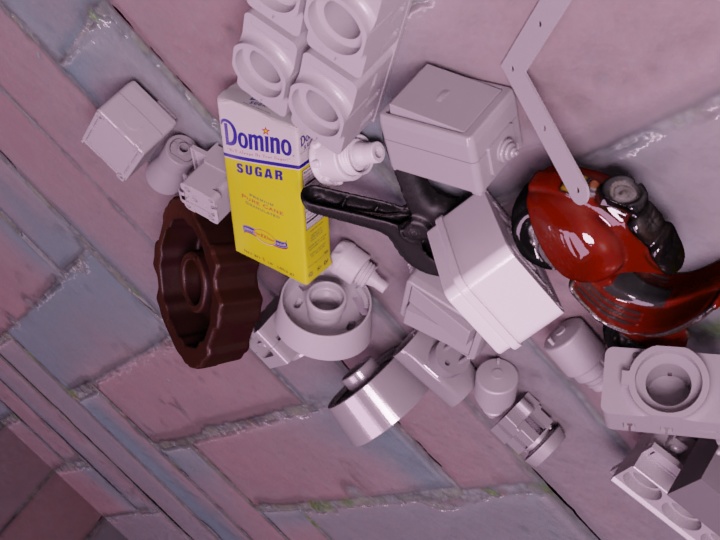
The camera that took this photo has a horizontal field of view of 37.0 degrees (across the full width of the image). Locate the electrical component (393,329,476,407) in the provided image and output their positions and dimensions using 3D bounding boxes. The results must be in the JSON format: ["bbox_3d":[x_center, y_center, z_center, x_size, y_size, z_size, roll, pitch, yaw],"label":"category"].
[{"bbox_3d":[0.082,0.088,1.043,0.077,0.043,0.079,42,151,-3],"label":"electrical component"}]

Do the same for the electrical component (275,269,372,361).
[{"bbox_3d":[-0.035,0.045,1.070,0.099,0.099,0.064,31,144,17],"label":"electrical component"}]

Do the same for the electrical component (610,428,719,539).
[{"bbox_3d":[0.286,0.188,0.917,0.121,0.063,0.078,38,151,5],"label":"electrical component"}]

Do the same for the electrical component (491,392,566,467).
[{"bbox_3d":[0.164,0.156,1.038,0.055,0.048,0.066,44,152,9],"label":"electrical component"}]

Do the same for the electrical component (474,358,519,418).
[{"bbox_3d":[0.129,0.118,1.030,0.040,0.040,0.078,28,149,22],"label":"electrical component"}]

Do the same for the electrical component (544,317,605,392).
[{"bbox_3d":[0.189,0.075,0.900,0.078,0.040,0.040,48,151,-14],"label":"electrical component"}]

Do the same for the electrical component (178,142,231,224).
[{"bbox_3d":[-0.138,-0.082,1.047,0.081,0.063,0.042,27,149,21],"label":"electrical component"}]

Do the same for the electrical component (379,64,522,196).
[{"bbox_3d":[0.070,-0.102,0.771,0.096,0.061,0.061,20,146,33],"label":"electrical component"}]

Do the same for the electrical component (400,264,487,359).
[{"bbox_3d":[0.077,0.026,0.942,0.096,0.061,0.061,32,151,15],"label":"electrical component"}]

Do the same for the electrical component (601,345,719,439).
[{"bbox_3d":[0.220,0.087,0.767,0.089,0.050,0.055,3,159,17],"label":"electrical component"}]

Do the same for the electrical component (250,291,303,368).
[{"bbox_3d":[-0.072,0.057,1.135,0.055,0.089,0.050,48,151,-13],"label":"electrical component"}]

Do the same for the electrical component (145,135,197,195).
[{"bbox_3d":[-0.189,-0.109,1.095,0.044,0.044,0.065,43,147,-4],"label":"electrical component"}]

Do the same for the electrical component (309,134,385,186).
[{"bbox_3d":[-0.008,-0.095,0.895,0.062,0.048,0.048,-1,131,41],"label":"electrical component"}]

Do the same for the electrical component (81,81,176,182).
[{"bbox_3d":[-0.232,-0.139,1.083,0.062,0.061,0.096,45,151,-8],"label":"electrical component"}]

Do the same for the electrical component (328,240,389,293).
[{"bbox_3d":[0.000,0.000,1.027,0.061,0.035,0.035,35,151,5],"label":"electrical component"}]

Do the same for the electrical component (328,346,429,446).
[{"bbox_3d":[0.015,0.124,1.111,0.060,0.108,0.108,50,151,-4],"label":"electrical component"}]

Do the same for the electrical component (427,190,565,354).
[{"bbox_3d":[0.100,0.000,0.813,0.078,0.057,0.113,46,-163,-25],"label":"electrical component"}]

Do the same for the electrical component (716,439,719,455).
[{"bbox_3d":[0.288,0.115,0.795,0.077,0.079,0.044,30,141,19],"label":"electrical component"}]

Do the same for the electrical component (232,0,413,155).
[{"bbox_3d":[-0.030,-0.177,0.788,0.105,0.060,0.186,35,151,9],"label":"electrical component"}]
